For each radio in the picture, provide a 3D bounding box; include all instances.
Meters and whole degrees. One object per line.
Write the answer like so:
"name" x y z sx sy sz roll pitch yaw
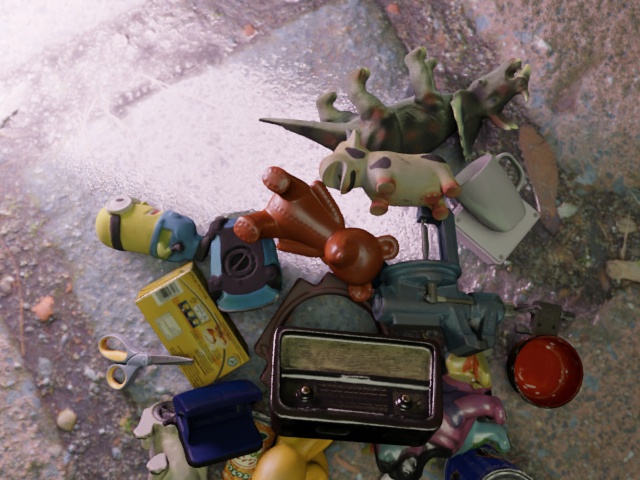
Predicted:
"radio" 0.046 0.197 0.723 0.230 0.073 0.131 5 52 0

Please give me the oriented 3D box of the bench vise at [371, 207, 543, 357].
"bench vise" 0.184 0.046 0.798 0.224 0.128 0.240 0 68 -1

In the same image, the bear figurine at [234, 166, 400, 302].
"bear figurine" 0.001 -0.003 0.748 0.196 0.132 0.120 40 106 20

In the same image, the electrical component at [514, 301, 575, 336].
"electrical component" 0.368 0.134 0.879 0.094 0.021 0.063 10 84 -2

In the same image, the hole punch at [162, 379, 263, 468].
"hole punch" -0.144 0.235 0.751 0.142 0.116 0.092 -10 114 -24

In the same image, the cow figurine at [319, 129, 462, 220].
"cow figurine" 0.095 -0.099 0.789 0.195 0.085 0.127 3 45 -7

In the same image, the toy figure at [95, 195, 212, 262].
"toy figure" -0.261 -0.010 0.842 0.180 0.082 0.089 21 82 -2

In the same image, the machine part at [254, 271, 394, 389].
"machine part" 0.015 0.166 0.831 0.201 0.087 0.201 33 82 2

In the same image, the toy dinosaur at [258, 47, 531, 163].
"toy dinosaur" 0.123 -0.183 0.862 0.405 0.131 0.192 -22 85 2

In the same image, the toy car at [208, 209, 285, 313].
"toy car" -0.115 0.039 0.830 0.109 0.102 0.161 -11 69 -3

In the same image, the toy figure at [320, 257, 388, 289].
"toy figure" 0.036 0.025 0.861 0.154 0.057 0.064 30 78 6

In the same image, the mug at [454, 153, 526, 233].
"mug" 0.266 -0.072 0.815 0.109 0.081 0.107 -43 100 -11

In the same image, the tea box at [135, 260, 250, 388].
"tea box" -0.190 0.128 0.813 0.098 0.068 0.169 -29 105 -5

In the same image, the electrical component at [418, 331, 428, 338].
"electrical component" 0.192 0.115 0.866 0.102 0.045 0.078 -13 56 -6

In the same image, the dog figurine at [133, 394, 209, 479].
"dog figurine" -0.215 0.352 0.810 0.121 0.172 0.190 0 116 -14

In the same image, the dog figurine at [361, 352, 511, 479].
"dog figurine" 0.157 0.257 0.799 0.219 0.108 0.192 -12 40 5

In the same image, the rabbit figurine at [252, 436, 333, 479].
"rabbit figurine" -0.036 0.319 0.740 0.122 0.173 0.162 23 77 21
